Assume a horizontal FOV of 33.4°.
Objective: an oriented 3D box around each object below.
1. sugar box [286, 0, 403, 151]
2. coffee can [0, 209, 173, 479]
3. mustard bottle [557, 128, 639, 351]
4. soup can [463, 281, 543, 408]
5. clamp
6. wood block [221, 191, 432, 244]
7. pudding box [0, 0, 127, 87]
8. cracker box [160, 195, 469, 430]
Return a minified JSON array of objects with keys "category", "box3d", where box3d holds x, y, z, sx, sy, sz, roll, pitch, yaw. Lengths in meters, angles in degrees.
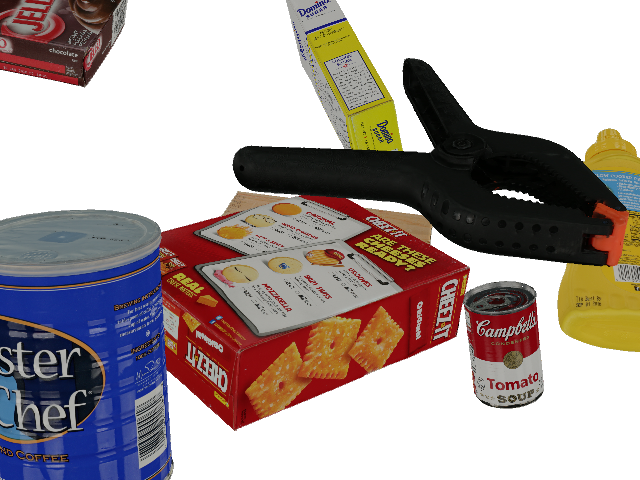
[{"category":"sugar box","box3d":[0.021,-0.138,0.925,0.048,0.176,0.093,-19,-39,-3]},{"category":"coffee can","box3d":[-0.134,0.063,0.575,0.103,0.140,0.103,-1,16,0]},{"category":"mustard bottle","box3d":[0.230,-0.010,0.826,0.096,0.191,0.058,7,-35,-2]},{"category":"soup can","box3d":[0.173,0.098,1.008,0.068,0.102,0.068,-8,20,3]},{"category":"clamp","box3d":[0.066,-0.036,0.587,0.164,0.036,0.210,-28,44,-30]},{"category":"wood block","box3d":[0.005,0.017,1.086,0.206,0.091,0.090,8,22,5]},{"category":"pudding box","box3d":[-0.208,-0.168,0.831,0.090,0.039,0.113,12,36,1]},{"category":"cracker box","box3d":[-0.024,0.041,0.787,0.213,0.072,0.164,-16,34,-37]}]
